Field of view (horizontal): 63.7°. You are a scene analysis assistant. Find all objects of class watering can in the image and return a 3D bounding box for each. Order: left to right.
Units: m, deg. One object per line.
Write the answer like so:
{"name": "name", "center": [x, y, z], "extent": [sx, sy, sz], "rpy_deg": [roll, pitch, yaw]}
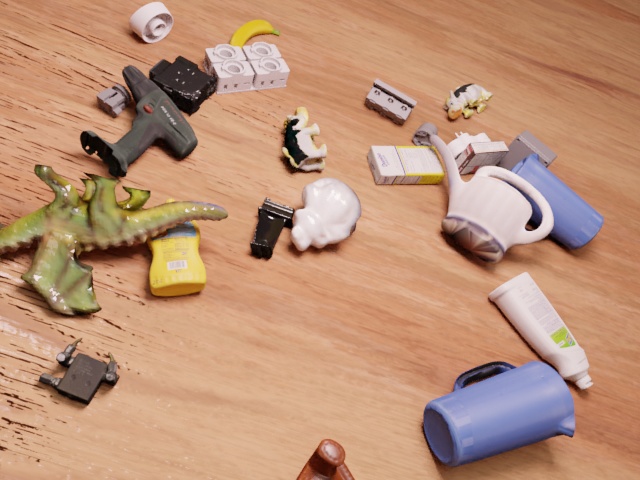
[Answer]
{"name": "watering can", "center": [0.355, -0.090, 1.184], "extent": [0.350, 0.102, 0.227], "rpy_deg": [35, 70, 16]}

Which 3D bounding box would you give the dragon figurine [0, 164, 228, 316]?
{"name": "dragon figurine", "center": [-0.384, 0.008, 0.880], "extent": [0.410, 0.121, 0.245], "rpy_deg": [13, 78, -3]}

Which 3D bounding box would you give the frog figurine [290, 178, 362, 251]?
{"name": "frog figurine", "center": [0.003, -0.053, 1.050], "extent": [0.161, 0.121, 0.138], "rpy_deg": [-26, 88, -44]}
